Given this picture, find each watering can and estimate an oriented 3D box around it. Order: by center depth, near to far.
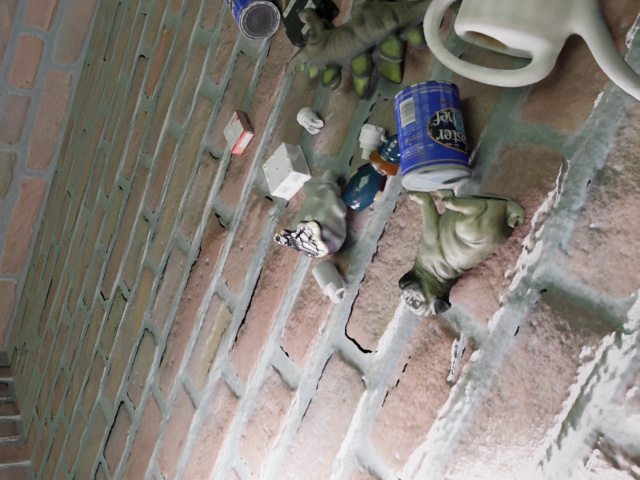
[{"bbox_3d":[0.304,-0.306,0.682,0.351,0.104,0.223,27,102,34],"label":"watering can"}]

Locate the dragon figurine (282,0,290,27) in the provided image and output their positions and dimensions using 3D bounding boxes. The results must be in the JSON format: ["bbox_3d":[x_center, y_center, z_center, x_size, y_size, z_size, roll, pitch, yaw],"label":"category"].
[{"bbox_3d":[-0.130,-0.703,1.146,0.121,0.241,0.415,-11,72,42],"label":"dragon figurine"}]

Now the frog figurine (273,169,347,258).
[{"bbox_3d":[0.003,-0.049,0.977,0.135,0.122,0.163,-45,12,52],"label":"frog figurine"}]
